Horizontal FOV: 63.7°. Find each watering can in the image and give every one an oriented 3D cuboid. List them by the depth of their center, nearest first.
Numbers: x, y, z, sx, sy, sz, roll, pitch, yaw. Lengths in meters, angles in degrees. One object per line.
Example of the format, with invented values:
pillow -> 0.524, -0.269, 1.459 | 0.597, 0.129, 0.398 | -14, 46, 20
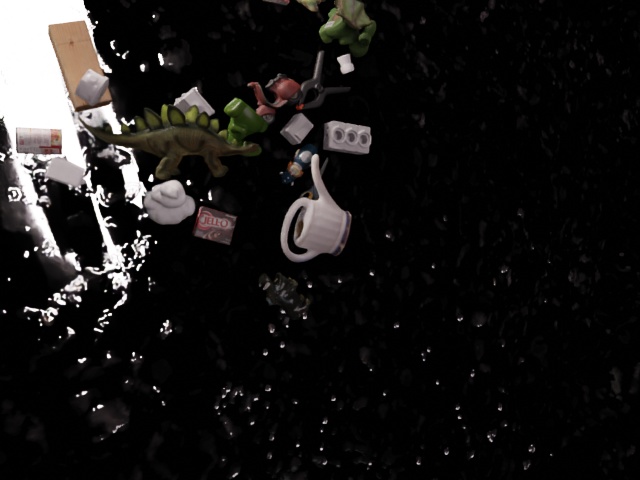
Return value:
watering can -> 0.005, -0.083, 1.646 | 0.223, 0.105, 0.345 | 16, 99, -27

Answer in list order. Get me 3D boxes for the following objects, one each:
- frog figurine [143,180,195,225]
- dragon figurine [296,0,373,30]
frog figurine -> -0.405, -0.100, 1.404 | 0.137, 0.159, 0.123 | 17, 84, -28
dragon figurine -> 0.111, -0.777, 1.593 | 0.412, 0.123, 0.240 | -11, 106, -23
